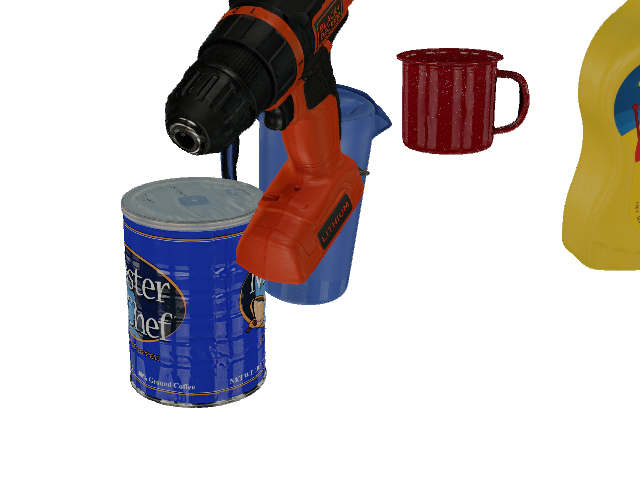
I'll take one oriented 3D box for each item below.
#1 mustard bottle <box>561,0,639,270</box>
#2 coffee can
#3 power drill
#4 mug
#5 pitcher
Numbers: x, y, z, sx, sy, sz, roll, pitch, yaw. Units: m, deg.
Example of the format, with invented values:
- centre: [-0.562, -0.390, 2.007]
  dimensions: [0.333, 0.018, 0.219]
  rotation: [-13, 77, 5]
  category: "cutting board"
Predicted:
- centre: [0.194, -0.079, 0.611]
  dimensions: [0.096, 0.192, 0.058]
  rotation: [-8, 29, -13]
  category: "mustard bottle"
- centre: [-0.090, 0.035, 0.775]
  dimensions: [0.103, 0.140, 0.103]
  rotation: [1, 20, -1]
  category: "coffee can"
- centre: [-0.023, -0.063, 0.625]
  dimensions: [0.057, 0.188, 0.184]
  rotation: [19, 51, 20]
  category: "power drill"
- centre: [0.125, -0.123, 0.941]
  dimensions: [0.117, 0.081, 0.093]
  rotation: [3, 18, 12]
  category: "mug"
- centre: [-0.022, -0.054, 1.224]
  dimensions: [0.144, 0.243, 0.149]
  rotation: [-20, 36, -41]
  category: "pitcher"
